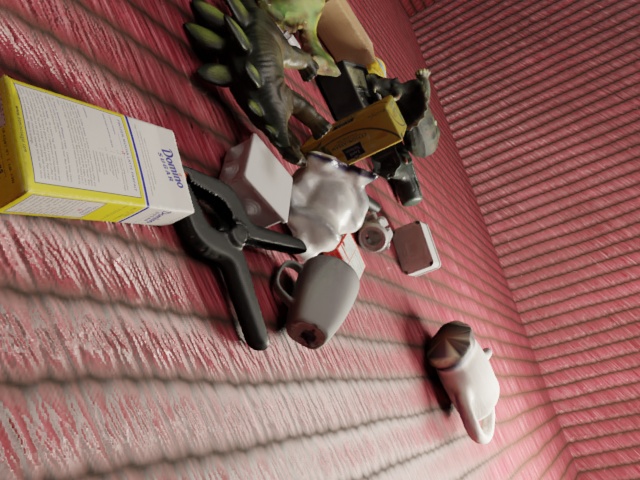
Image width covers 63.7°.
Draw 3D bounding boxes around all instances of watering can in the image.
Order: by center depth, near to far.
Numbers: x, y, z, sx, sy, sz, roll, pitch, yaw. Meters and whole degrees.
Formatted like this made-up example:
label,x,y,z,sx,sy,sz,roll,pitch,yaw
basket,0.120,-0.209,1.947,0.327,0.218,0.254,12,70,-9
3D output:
label,x,y,z,sx,sy,sz,roll,pitch,yaw
watering can,0.324,0.274,1.127,0.103,0.222,0.353,-23,13,25

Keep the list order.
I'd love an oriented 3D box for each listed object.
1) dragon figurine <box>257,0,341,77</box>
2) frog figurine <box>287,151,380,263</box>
label,x,y,z,sx,sy,sz,roll,pitch,yaw
dragon figurine,-0.068,-0.514,1.039,0.121,0.405,0.248,-21,24,31
frog figurine,0.002,-0.039,0.766,0.136,0.160,0.123,24,-10,-34
